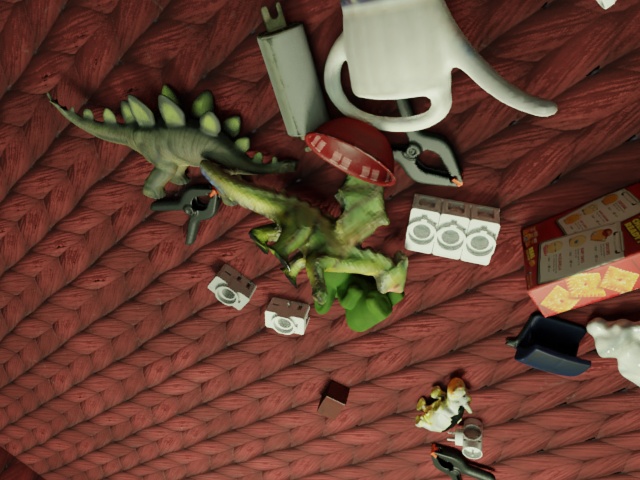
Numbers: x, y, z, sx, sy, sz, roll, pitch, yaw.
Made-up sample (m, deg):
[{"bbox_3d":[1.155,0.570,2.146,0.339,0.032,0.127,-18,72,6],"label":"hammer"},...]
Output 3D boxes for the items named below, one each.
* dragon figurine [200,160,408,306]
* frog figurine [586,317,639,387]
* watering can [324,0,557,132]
[{"bbox_3d":[0.003,-0.046,0.914,0.244,0.122,0.409,-40,94,-10],"label":"dragon figurine"},{"bbox_3d":[0.576,0.196,0.943,0.161,0.124,0.134,34,148,40],"label":"frog figurine"},{"bbox_3d":[0.143,-0.261,0.711,0.348,0.105,0.220,8,119,37],"label":"watering can"}]
